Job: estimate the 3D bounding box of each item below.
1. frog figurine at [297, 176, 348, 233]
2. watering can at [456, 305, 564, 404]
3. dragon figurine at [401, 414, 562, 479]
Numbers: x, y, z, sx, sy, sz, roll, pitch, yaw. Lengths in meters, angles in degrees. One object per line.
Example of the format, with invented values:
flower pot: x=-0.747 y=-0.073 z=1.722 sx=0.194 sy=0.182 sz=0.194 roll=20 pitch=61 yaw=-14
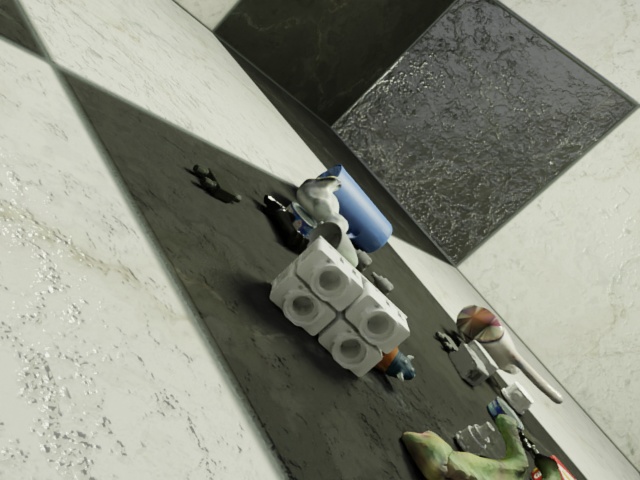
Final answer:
frog figurine: x=0.004 y=-0.059 z=1.179 sx=0.122 sy=0.161 sz=0.136 roll=5 pitch=-10 yaw=-13
watering can: x=0.506 y=0.306 z=1.436 sx=0.351 sy=0.105 sz=0.220 roll=29 pitch=-22 yaw=56
dragon figurine: x=0.273 y=0.403 z=0.691 sx=0.413 sy=0.120 sz=0.245 roll=47 pitch=30 yaw=11
